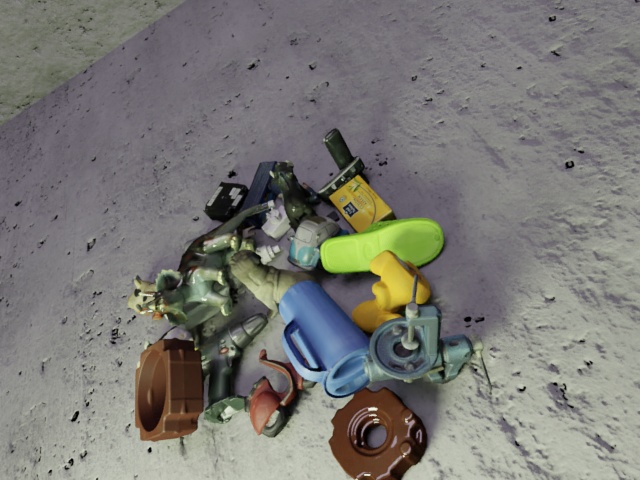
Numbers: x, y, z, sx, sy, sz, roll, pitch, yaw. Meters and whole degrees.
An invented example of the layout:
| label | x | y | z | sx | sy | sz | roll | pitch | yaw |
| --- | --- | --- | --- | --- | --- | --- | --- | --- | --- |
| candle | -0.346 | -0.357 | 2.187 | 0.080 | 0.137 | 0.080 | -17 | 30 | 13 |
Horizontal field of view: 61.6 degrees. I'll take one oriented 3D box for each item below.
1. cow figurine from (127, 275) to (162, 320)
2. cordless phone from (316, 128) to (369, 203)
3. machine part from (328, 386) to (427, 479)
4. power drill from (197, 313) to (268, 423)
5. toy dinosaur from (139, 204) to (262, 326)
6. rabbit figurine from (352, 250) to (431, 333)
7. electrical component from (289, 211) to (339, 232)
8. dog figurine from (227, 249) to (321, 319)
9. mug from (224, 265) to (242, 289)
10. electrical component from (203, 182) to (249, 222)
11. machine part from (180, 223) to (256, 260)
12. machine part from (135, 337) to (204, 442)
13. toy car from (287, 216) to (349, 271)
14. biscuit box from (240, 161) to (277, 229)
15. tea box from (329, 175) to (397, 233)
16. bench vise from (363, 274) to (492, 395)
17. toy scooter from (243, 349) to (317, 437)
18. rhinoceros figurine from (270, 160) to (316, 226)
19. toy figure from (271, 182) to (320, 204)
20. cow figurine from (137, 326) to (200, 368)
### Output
| label | x | y | z | sx | sy | sz | roll | pitch | yaw |
| --- | --- | --- | --- | --- | --- | --- | --- | --- | --- |
| cow figurine | -0.442 | 0.146 | 1.455 | 0.195 | 0.085 | 0.127 | -19 | 54 | 21 |
| cordless phone | 0.034 | -0.181 | 1.354 | 0.146 | 0.184 | 0.089 | -42 | 50 | -5 |
| machine part | 0.101 | 0.357 | 0.982 | 0.179 | 0.056 | 0.179 | -17 | 48 | 21 |
| power drill | -0.202 | 0.287 | 1.203 | 0.232 | 0.085 | 0.207 | -29 | 50 | 11 |
| toy dinosaur | -0.277 | 0.056 | 1.284 | 0.192 | 0.131 | 0.405 | 3 | 41 | 17 |
| rabbit figurine | 0.146 | 0.133 | 1.111 | 0.173 | 0.121 | 0.162 | -44 | 53 | 14 |
| electrical component | -0.013 | -0.041 | 1.368 | 0.119 | 0.047 | 0.075 | -31 | 46 | 9 |
| dog figurine | -0.097 | 0.087 | 1.219 | 0.172 | 0.190 | 0.121 | -18 | 49 | 17 |
| mug | -0.220 | 0.059 | 1.399 | 0.110 | 0.080 | 0.107 | 17 | 56 | 42 |
| electrical component | -0.258 | -0.105 | 1.559 | 0.134 | 0.058 | 0.115 | 14 | 66 | 38 |
| machine part | -0.281 | 0.011 | 1.469 | 0.243 | 0.079 | 0.079 | -20 | 48 | 18 |
| machine part | -0.332 | 0.328 | 1.179 | 0.201 | 0.087 | 0.201 | -35 | 55 | 45 |
| toy car | -0.003 | -0.004 | 1.270 | 0.162 | 0.102 | 0.109 | -34 | 40 | -29 |
| biscuit box | -0.164 | -0.127 | 1.517 | 0.063 | 0.059 | 0.203 | 0 | 56 | 29 |
| tea box | 0.107 | -0.070 | 1.304 | 0.098 | 0.068 | 0.170 | -38 | 46 | 0 |
| bench vise | 0.183 | 0.178 | 0.932 | 0.224 | 0.240 | 0.129 | -3 | 49 | 7 |
| toy scooter | -0.097 | 0.303 | 1.111 | 0.135 | 0.075 | 0.184 | 34 | 73 | 17 |
| rhinoceros figurine | -0.077 | -0.123 | 1.367 | 0.073 | 0.112 | 0.190 | -31 | 46 | 13 |
| toy figure | -0.066 | -0.131 | 1.465 | 0.155 | 0.057 | 0.064 | 18 | 86 | 37 |
| cow figurine | -0.379 | 0.262 | 1.336 | 0.167 | 0.068 | 0.098 | -25 | 40 | 6 |
